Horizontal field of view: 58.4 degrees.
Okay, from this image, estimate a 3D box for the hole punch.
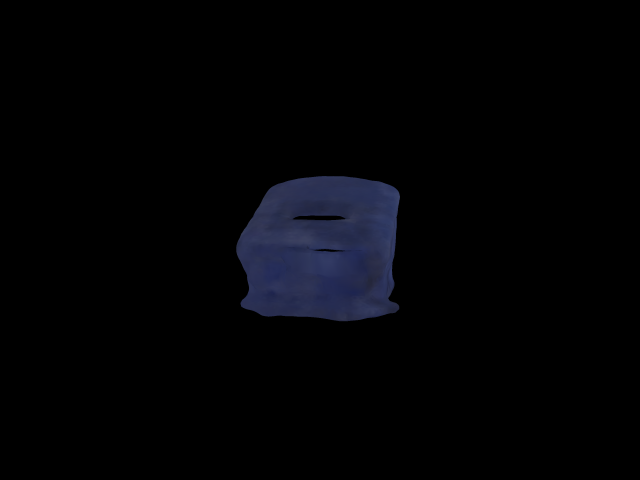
[{"bbox_3d":[0.004,0.001,0.400,0.108,0.091,0.101,1,7,12],"label":"hole punch"}]
